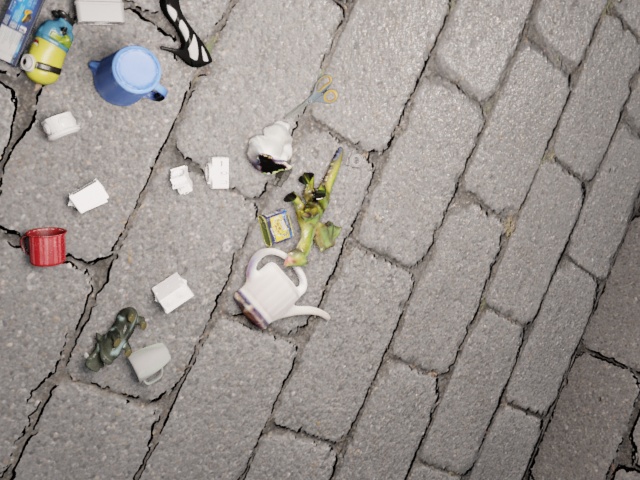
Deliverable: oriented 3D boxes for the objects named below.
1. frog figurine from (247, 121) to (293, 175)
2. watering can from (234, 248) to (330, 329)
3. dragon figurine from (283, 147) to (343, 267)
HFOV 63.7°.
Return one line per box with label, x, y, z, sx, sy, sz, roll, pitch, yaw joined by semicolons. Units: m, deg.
frog figurine;-0.146;-0.280;1.530;0.137;0.120;0.163;9;59;-19
watering can;-0.122;0.187;1.596;0.226;0.104;0.343;-41;113;-13
dragon figurine;0.005;-0.082;1.625;0.418;0.123;0.237;-53;141;-30
